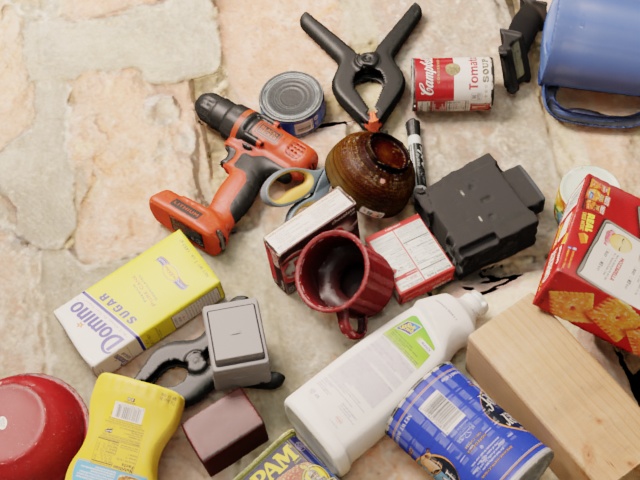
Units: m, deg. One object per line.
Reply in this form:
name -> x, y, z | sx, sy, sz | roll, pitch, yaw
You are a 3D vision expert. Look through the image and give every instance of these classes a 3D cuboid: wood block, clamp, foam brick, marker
wood block -> 0.251, 0.168, 1.110 | 0.090, 0.091, 0.206 | -33, 62, -14
clamp -> 0.070, -0.231, 1.393 | 0.164, 0.036, 0.210 | -11, 58, -2
foam brick -> -0.102, 0.206, 1.144 | 0.078, 0.053, 0.051 | -31, 62, -14
marker -> 0.119, -0.100, 1.321 | 0.020, 0.020, 0.121 | -4, 59, 3
clamp -> -0.126, 0.146, 1.190 | 0.171, 0.039, 0.120 | -32, 58, -10

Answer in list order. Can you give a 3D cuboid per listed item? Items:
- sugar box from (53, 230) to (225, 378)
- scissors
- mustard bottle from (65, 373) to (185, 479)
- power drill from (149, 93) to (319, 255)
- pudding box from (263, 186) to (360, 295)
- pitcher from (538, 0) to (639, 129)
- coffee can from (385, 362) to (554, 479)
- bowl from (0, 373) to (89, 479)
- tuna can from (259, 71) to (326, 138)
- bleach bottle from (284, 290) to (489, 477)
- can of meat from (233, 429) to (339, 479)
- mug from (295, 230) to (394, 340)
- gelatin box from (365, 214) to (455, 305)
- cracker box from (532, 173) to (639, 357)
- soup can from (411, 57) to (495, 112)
sugar box -> -0.209, 0.074, 1.236 | 0.176, 0.048, 0.093 | -34, 63, -15
scissors -> 0.018, -0.065, 1.305 | 0.201, 0.016, 0.096 | -19, 98, -31
mustard bottle -> -0.213, 0.242, 1.117 | 0.096, 0.058, 0.191 | 14, 76, 7
power drill -> -0.123, -0.086, 1.314 | 0.185, 0.057, 0.187 | 31, 67, 21
pudding box -> -0.008, 0.002, 1.233 | 0.113, 0.090, 0.039 | -37, 62, -16
pitcher -> 0.393, -0.225, 1.312 | 0.243, 0.149, 0.145 | 11, 49, 6
coffee can -> 0.151, 0.208, 1.089 | 0.102, 0.103, 0.140 | -41, 64, -17
bowl -> -0.335, 0.209, 1.163 | 0.162, 0.055, 0.162 | -3, 59, 4
tuna can -> -0.036, -0.175, 1.371 | 0.086, 0.034, 0.086 | -2, 59, 4
bleach bottle -> 0.087, 0.141, 1.159 | 0.250, 0.068, 0.103 | -35, 64, -17
can of meat -> -0.035, 0.263, 1.103 | 0.102, 0.057, 0.084 | -40, 66, -17
mug -> 0.033, 0.054, 1.191 | 0.093, 0.081, 0.117 | -19, 68, 25
gelatin box -> 0.104, 0.023, 1.245 | 0.073, 0.030, 0.089 | -25, 61, -11
cracker box -> 0.349, 0.045, 1.136 | 0.213, 0.072, 0.164 | 27, 48, 2
soup can -> 0.166, -0.197, 1.345 | 0.102, 0.068, 0.068 | 0, 60, 4
